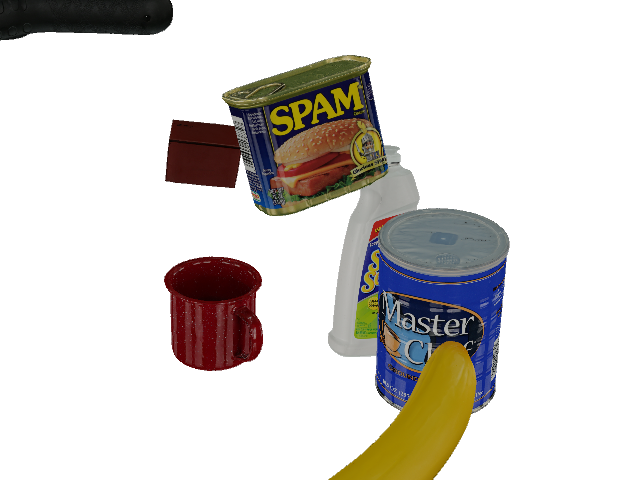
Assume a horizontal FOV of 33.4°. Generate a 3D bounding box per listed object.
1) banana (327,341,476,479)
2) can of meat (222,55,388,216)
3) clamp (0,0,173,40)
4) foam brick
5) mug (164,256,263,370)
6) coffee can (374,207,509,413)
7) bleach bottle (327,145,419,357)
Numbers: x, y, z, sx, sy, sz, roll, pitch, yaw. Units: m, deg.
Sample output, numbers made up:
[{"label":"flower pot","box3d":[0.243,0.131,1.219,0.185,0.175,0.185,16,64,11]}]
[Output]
[{"label":"banana","box3d":[0.036,0.116,0.588,0.070,0.037,0.197,20,43,42]},{"label":"can of meat","box3d":[-0.007,-0.073,0.736,0.102,0.084,0.058,-21,21,-20]},{"label":"clamp","box3d":[-0.175,-0.139,0.612,0.171,0.039,0.120,-5,23,-12]},{"label":"foam brick","box3d":[-0.126,-0.094,1.155,0.078,0.051,0.053,6,30,-6]},{"label":"mug","box3d":[-0.096,0.077,1.028,0.093,0.081,0.117,-22,36,-40]},{"label":"coffee can","box3d":[0.097,0.058,0.868,0.103,0.140,0.103,0,28,0]},{"label":"bleach bottle","box3d":[0.066,0.012,1.286,0.102,0.251,0.068,-2,16,-17]}]
